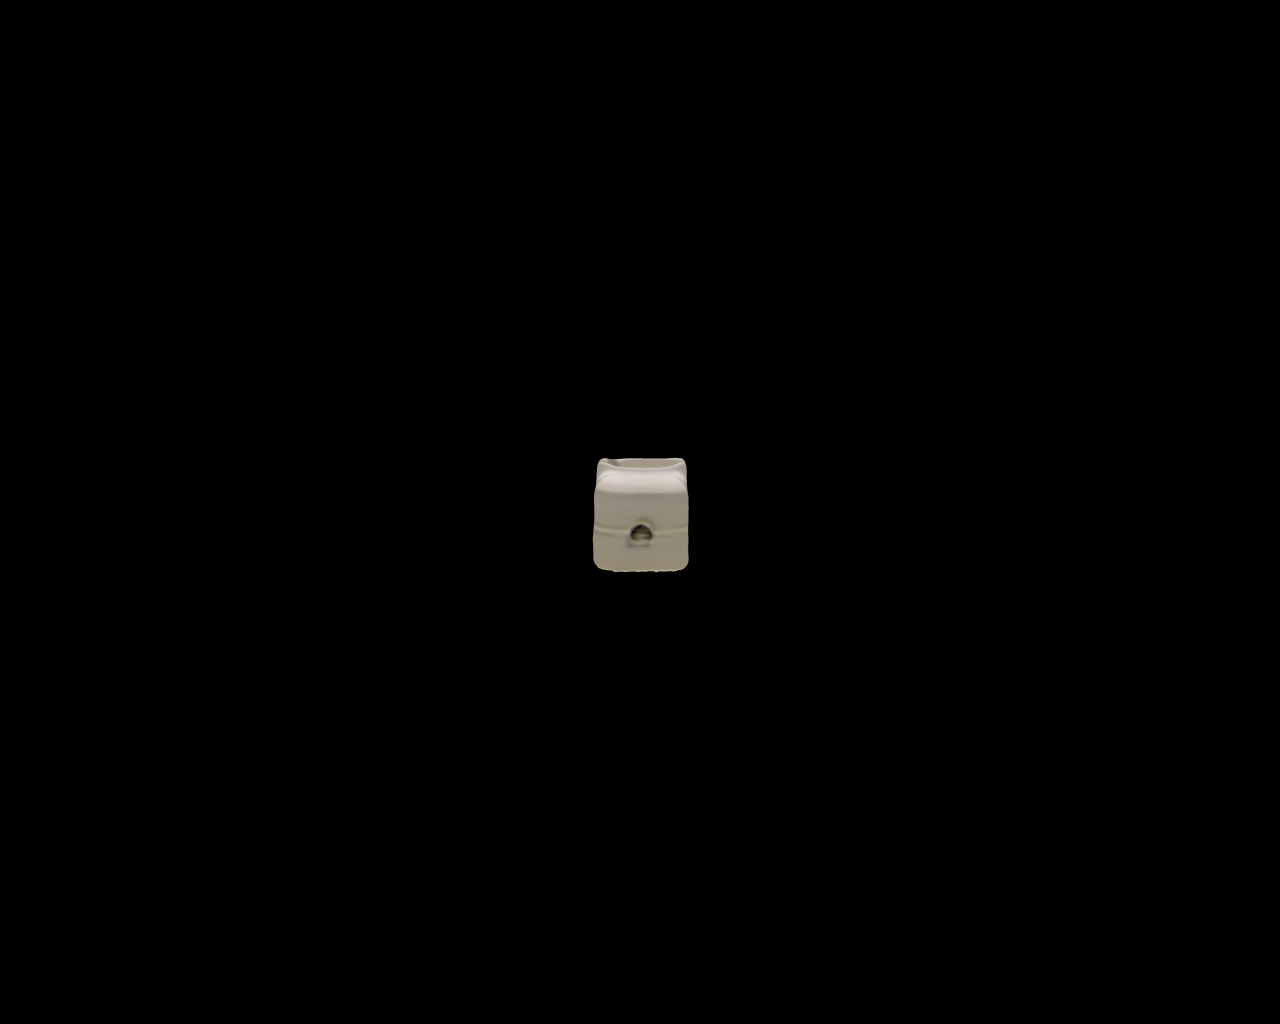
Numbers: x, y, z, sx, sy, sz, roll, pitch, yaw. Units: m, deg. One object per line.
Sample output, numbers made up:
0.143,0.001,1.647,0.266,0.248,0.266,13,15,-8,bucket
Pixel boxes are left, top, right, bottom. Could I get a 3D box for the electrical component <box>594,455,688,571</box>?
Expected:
0.001,-0.003,0.650,0.054,0.059,0.095,0,9,0,electrical component
